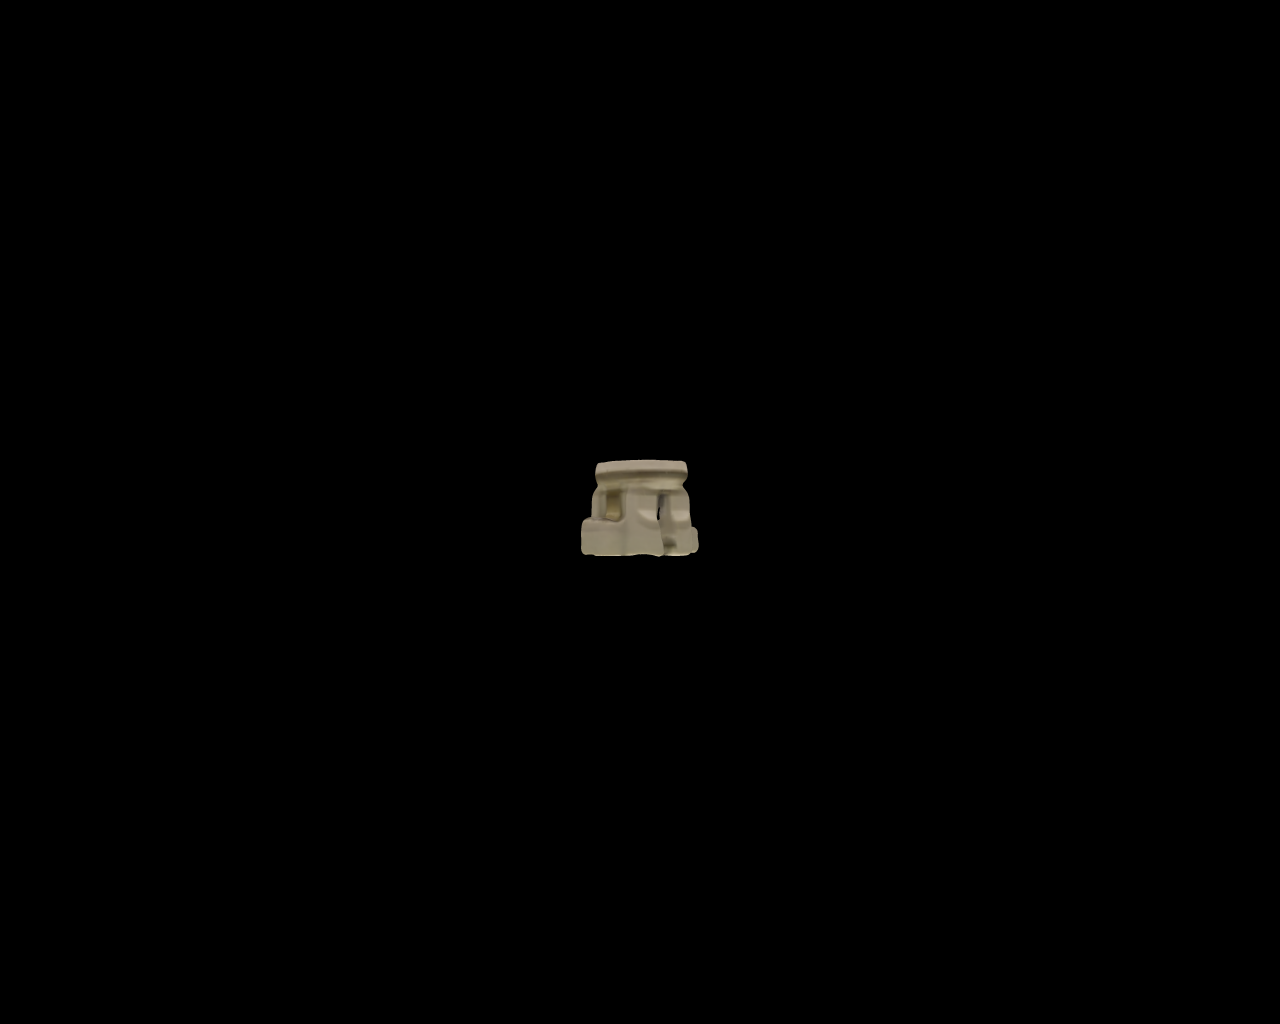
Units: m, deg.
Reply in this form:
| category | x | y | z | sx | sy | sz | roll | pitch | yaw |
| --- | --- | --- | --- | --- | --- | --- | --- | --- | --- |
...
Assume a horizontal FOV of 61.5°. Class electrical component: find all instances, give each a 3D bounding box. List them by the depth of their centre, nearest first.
| category | x | y | z | sx | sy | sz | roll | pitch | yaw |
| --- | --- | --- | --- | --- | --- | --- | --- | --- | --- |
| electrical component | 0.001 | -0.003 | 0.650 | 0.078 | 0.057 | 0.058 | 2 | -3 | -40 |
